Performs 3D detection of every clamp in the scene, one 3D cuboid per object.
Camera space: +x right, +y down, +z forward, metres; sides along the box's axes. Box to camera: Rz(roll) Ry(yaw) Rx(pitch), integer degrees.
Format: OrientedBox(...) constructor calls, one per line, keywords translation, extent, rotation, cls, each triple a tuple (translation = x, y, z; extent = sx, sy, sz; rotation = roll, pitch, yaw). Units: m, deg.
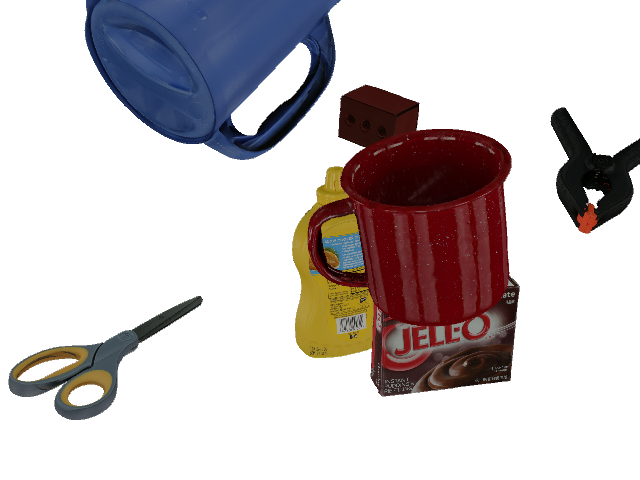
OrientedBox(translation=(0.286, -0.080, 1.136), extent=(0.120, 0.039, 0.171), rotation=(18, 46, 20), cls="clamp")

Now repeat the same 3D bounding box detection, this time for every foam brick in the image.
OrientedBox(translation=(0.066, -0.137, 1.216), extent=(0.078, 0.053, 0.051), rotation=(24, 36, 30), cls="foam brick")

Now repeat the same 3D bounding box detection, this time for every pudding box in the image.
OrientedBox(translation=(0.098, 0.072, 0.851), extent=(0.113, 0.090, 0.039), rotation=(-6, 29, -12), cls="pudding box")

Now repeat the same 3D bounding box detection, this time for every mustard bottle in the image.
OrientedBox(translation=(0.019, 0.019, 1.079), extent=(0.096, 0.192, 0.058), rotation=(-10, 22, -19), cls="mustard bottle")

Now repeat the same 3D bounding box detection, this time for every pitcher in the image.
OrientedBox(translation=(-0.055, -0.190, 0.861), extent=(0.145, 0.149, 0.242), rotation=(26, 57, 29), cls="pitcher")

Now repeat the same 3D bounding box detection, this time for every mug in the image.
OrientedBox(translation=(0.051, -0.003, 0.598), extent=(0.117, 0.081, 0.093), rotation=(-12, 31, -2), cls="mug")

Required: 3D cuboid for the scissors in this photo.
OrientedBox(translation=(-0.162, 0.099, 0.907), extent=(0.201, 0.016, 0.096), rotation=(-17, 39, -34), cls="scissors")
